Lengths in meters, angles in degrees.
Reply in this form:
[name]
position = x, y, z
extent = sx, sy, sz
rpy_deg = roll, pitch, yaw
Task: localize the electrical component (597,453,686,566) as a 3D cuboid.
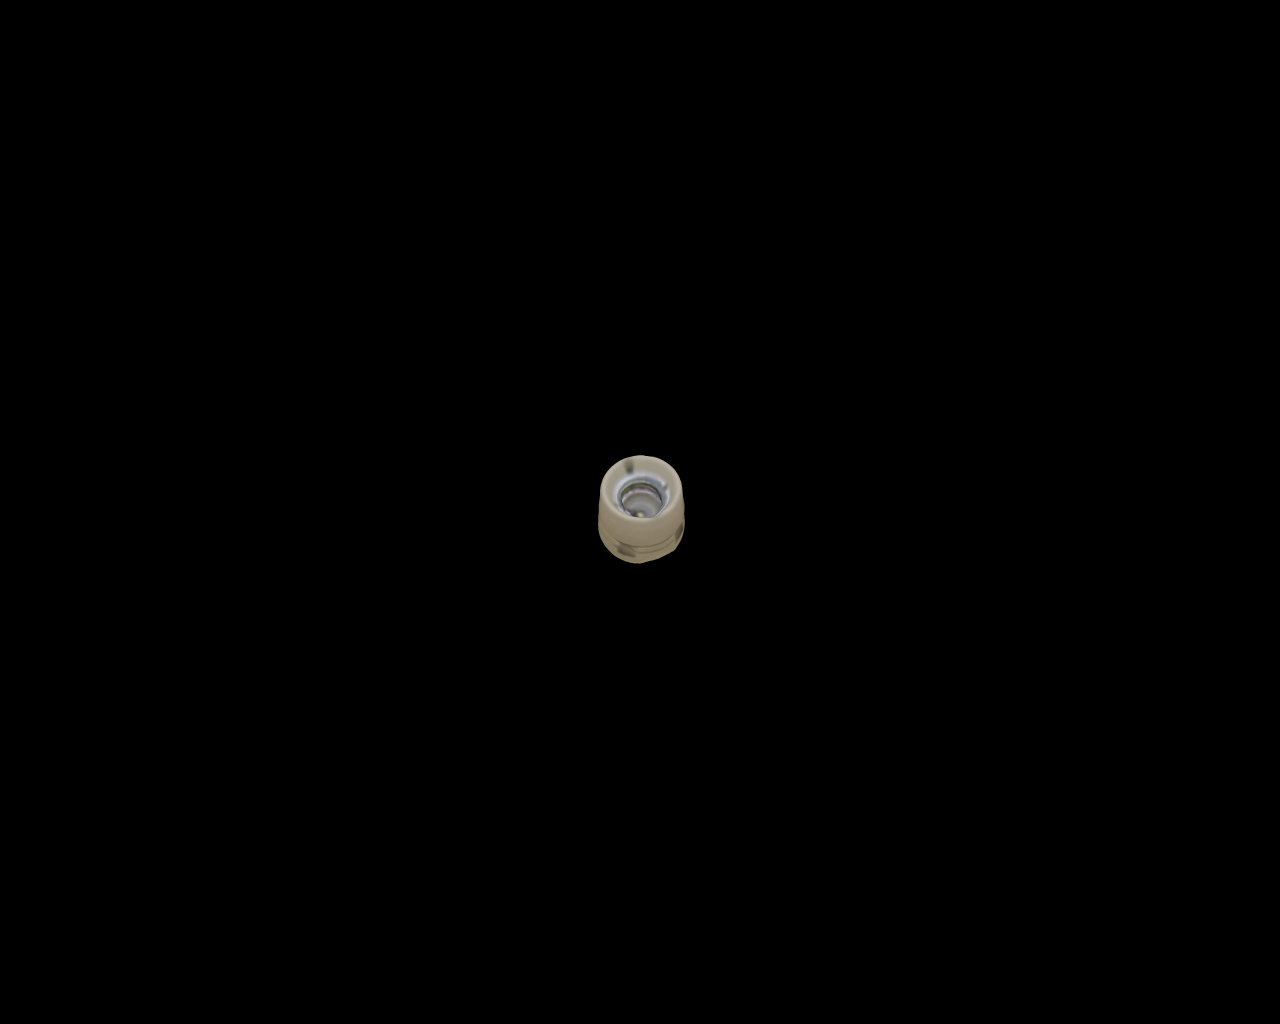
[electrical component]
position = 0.001, -0.003, 0.650
extent = 0.055, 0.055, 0.047
rpy_deg = 0, -32, 0
